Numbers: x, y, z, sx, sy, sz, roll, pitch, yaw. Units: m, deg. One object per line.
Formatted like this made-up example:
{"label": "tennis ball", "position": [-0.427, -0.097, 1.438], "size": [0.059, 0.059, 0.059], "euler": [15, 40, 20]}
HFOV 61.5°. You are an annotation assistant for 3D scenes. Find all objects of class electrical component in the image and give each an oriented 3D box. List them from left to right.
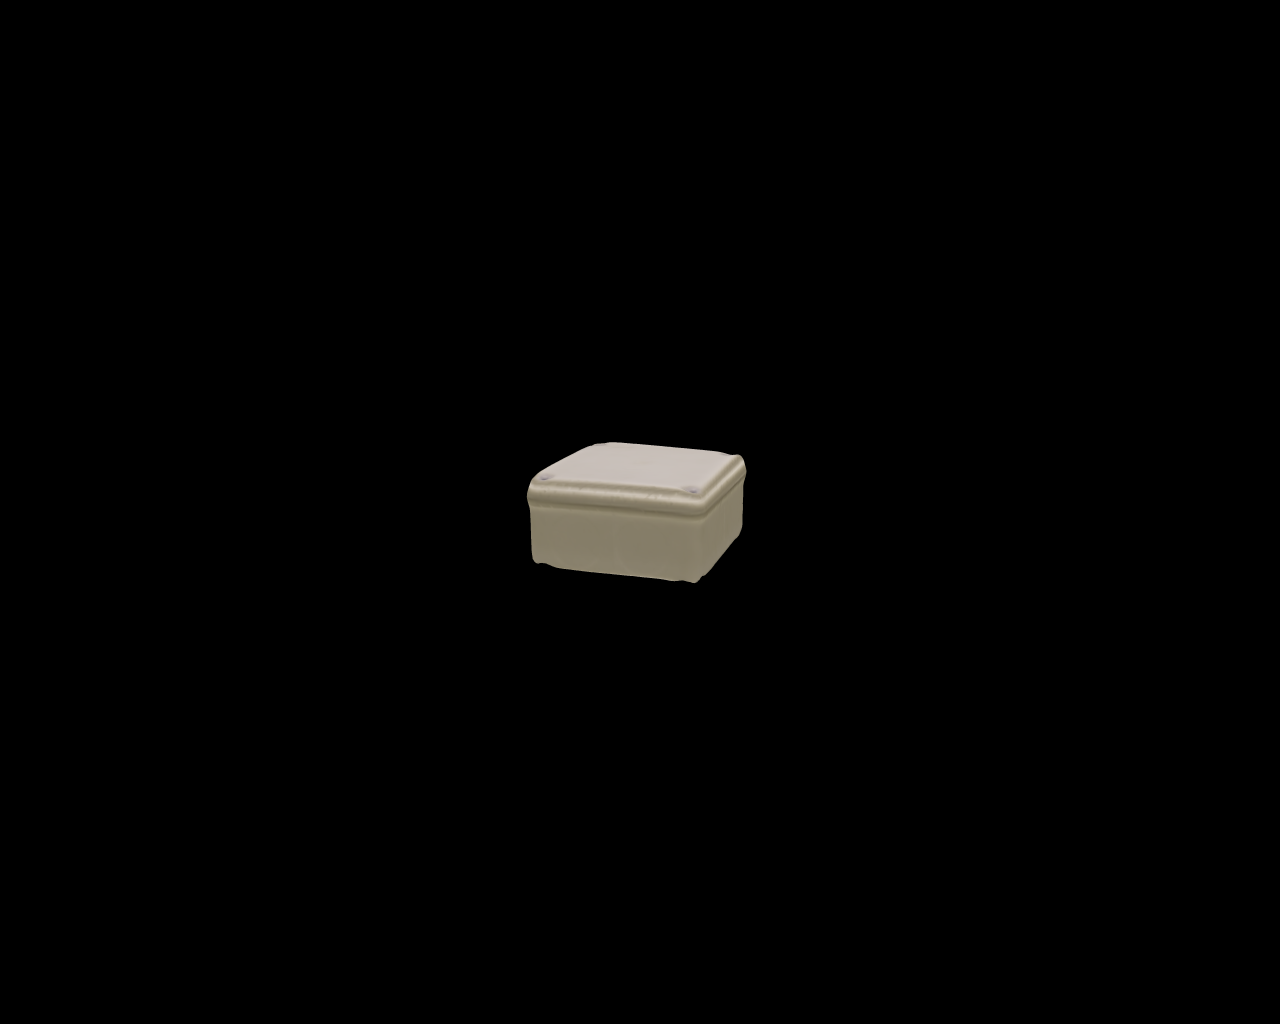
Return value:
{"label": "electrical component", "position": [0.001, -0.003, 0.650], "size": [0.109, 0.056, 0.109], "euler": [6, 17, 19]}
